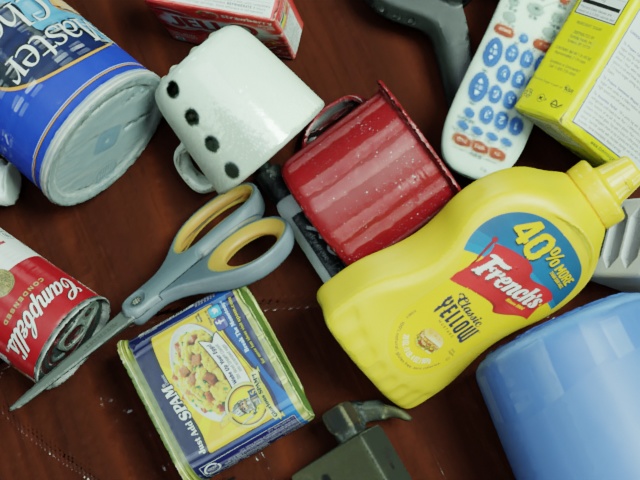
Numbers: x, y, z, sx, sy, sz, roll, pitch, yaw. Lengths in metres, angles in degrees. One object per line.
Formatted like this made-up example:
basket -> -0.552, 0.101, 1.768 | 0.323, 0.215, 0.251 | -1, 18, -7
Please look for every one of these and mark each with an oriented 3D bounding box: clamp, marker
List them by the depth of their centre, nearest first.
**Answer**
marker -> -0.004, 0.001, 0.677 | 0.020, 0.020, 0.121 | -34, 78, 2
clamp -> 0.098, -0.165, 0.679 | 0.164, 0.036, 0.210 | -39, 81, 0

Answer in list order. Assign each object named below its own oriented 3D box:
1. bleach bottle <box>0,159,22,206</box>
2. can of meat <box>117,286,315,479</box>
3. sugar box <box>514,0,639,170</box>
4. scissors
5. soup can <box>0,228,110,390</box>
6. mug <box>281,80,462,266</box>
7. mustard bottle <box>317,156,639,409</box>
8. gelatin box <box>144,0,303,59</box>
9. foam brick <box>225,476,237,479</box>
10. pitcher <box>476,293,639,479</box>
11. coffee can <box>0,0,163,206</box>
bleach bottle -> -0.325, -0.031, 0.711 | 0.251, 0.068, 0.102 | 1, 82, 7
can of meat -> -0.062, 0.087, 0.653 | 0.084, 0.057, 0.102 | -30, 77, 2
sugar box -> 0.193, -0.129, 0.617 | 0.048, 0.093, 0.176 | 32, 94, 48
scissors -> -0.091, 0.039, 0.637 | 0.096, 0.016, 0.201 | 14, 54, 43
soup can -> -0.194, 0.039, 0.676 | 0.102, 0.068, 0.068 | 32, 87, 13
mug -> 0.026, -0.043, 0.650 | 0.081, 0.093, 0.117 | -36, 53, 6
mustard bottle -> 0.100, 0.013, 0.614 | 0.192, 0.058, 0.096 | -35, 120, 9
gelatin box -> -0.061, -0.146, 0.681 | 0.089, 0.073, 0.030 | 12, 83, 10
foam brick -> -0.059, 0.178, 0.627 | 0.051, 0.078, 0.053 | 42, 90, 11
pitcher -> 0.187, 0.151, 0.564 | 0.149, 0.145, 0.243 | -24, 75, 3
coffee can -> -0.183, -0.104, 0.679 | 0.140, 0.102, 0.103 | 40, 88, 13
